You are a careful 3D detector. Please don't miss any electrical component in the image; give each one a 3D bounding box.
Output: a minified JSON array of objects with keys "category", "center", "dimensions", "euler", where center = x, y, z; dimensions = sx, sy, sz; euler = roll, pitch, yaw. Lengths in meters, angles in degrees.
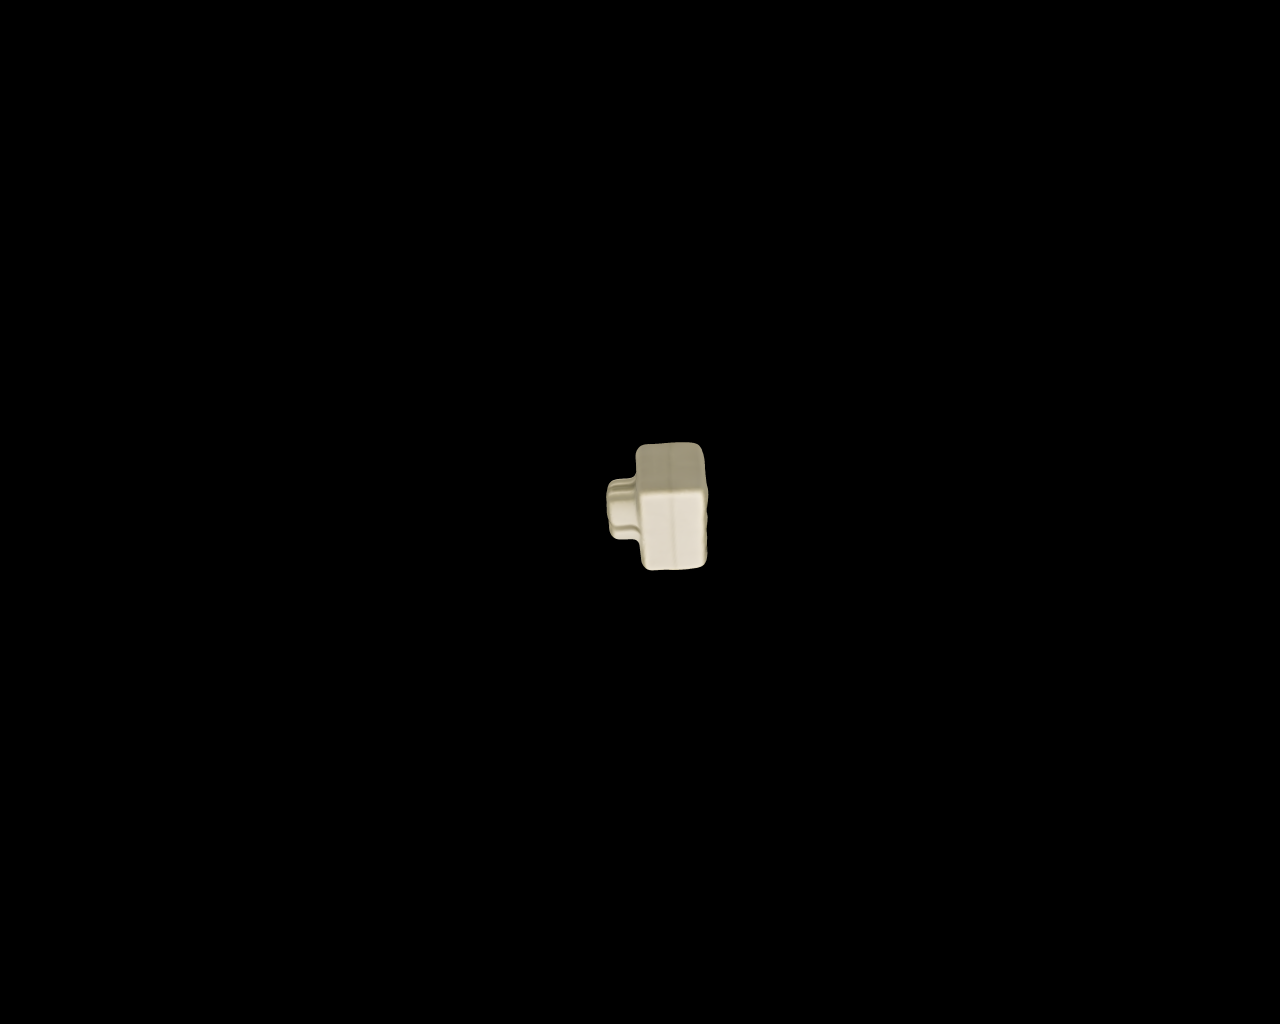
[{"category":"electrical component","center":[0.001,-0.003,0.650],"dimensions":[0.077,0.065,0.047],"euler":[-2,43,2]}]
